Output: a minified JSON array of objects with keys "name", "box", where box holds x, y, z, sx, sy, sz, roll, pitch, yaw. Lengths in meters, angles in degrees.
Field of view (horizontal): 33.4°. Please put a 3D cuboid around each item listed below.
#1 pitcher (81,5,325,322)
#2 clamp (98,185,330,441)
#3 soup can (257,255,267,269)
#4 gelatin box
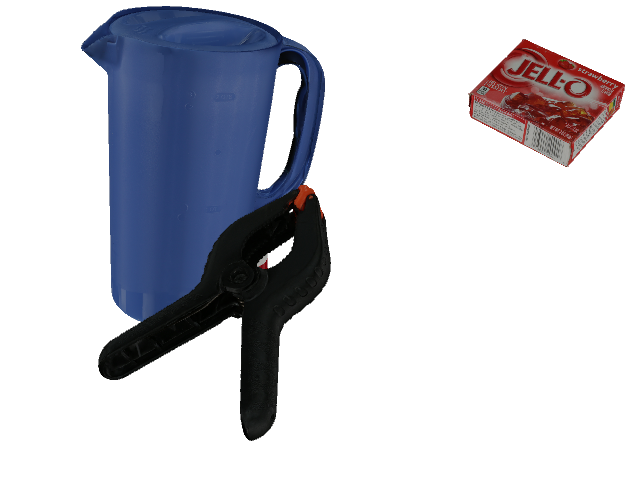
[{"name":"pitcher","box":[-0.097,-0.057,0.852,0.149,0.243,0.144,18,27,23]},{"name":"clamp","box":[-0.039,0.040,0.639,0.120,0.171,0.039,29,-24,27]},{"name":"soup can","box":[-0.096,0.021,1.261,0.068,0.102,0.068,1,25,0]},{"name":"gelatin box","box":[0.166,-0.104,0.788,0.089,0.073,0.030,32,-28,26]}]
